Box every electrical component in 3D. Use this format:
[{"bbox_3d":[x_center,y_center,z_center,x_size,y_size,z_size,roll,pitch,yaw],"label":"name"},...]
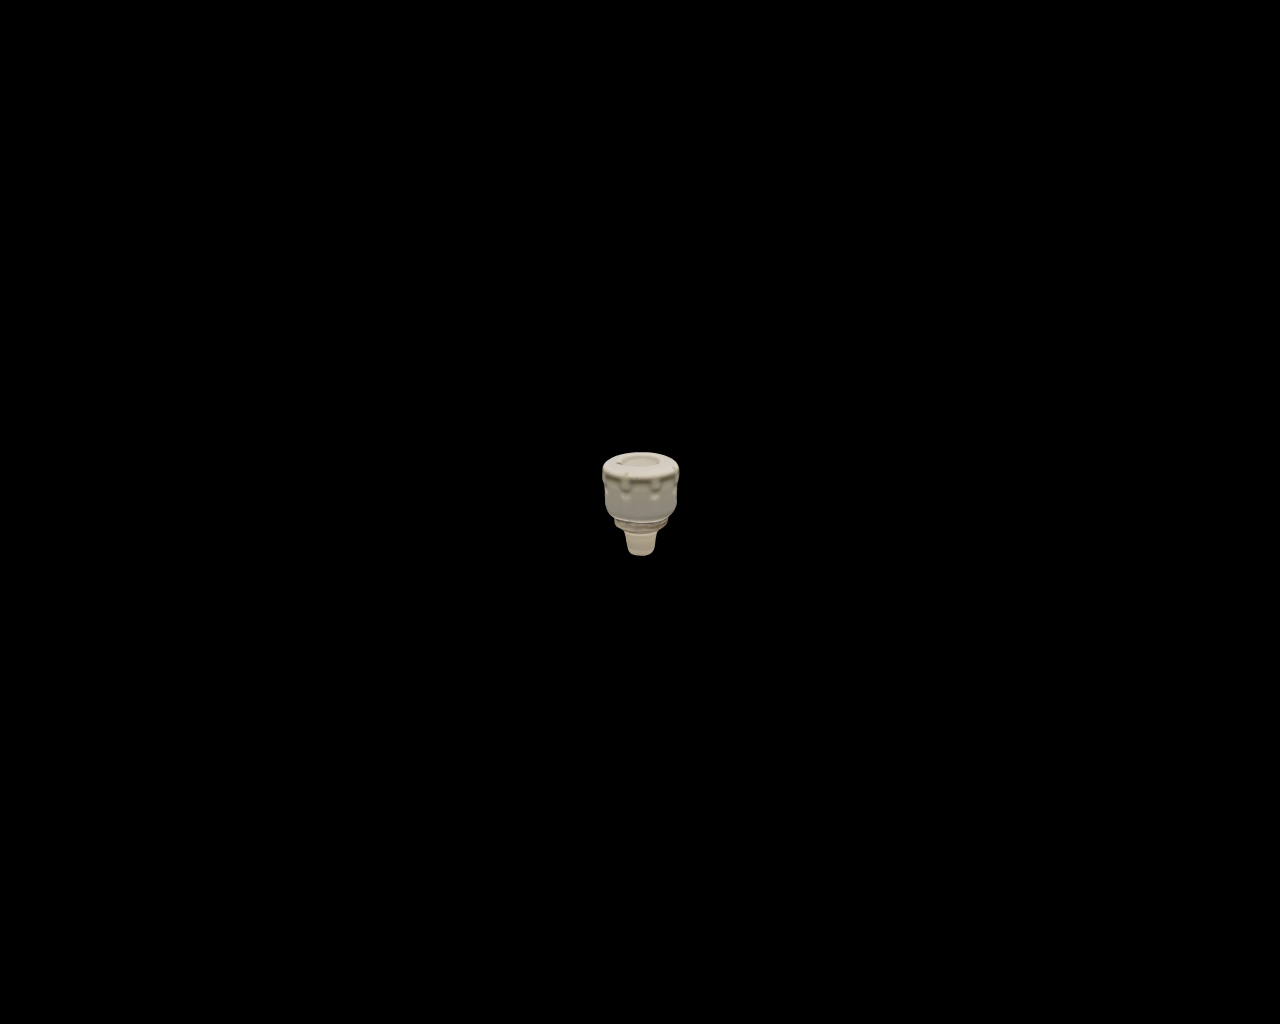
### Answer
[{"bbox_3d":[0.001,-0.003,0.650,0.048,0.062,0.048,0,20,0],"label":"electrical component"}]
